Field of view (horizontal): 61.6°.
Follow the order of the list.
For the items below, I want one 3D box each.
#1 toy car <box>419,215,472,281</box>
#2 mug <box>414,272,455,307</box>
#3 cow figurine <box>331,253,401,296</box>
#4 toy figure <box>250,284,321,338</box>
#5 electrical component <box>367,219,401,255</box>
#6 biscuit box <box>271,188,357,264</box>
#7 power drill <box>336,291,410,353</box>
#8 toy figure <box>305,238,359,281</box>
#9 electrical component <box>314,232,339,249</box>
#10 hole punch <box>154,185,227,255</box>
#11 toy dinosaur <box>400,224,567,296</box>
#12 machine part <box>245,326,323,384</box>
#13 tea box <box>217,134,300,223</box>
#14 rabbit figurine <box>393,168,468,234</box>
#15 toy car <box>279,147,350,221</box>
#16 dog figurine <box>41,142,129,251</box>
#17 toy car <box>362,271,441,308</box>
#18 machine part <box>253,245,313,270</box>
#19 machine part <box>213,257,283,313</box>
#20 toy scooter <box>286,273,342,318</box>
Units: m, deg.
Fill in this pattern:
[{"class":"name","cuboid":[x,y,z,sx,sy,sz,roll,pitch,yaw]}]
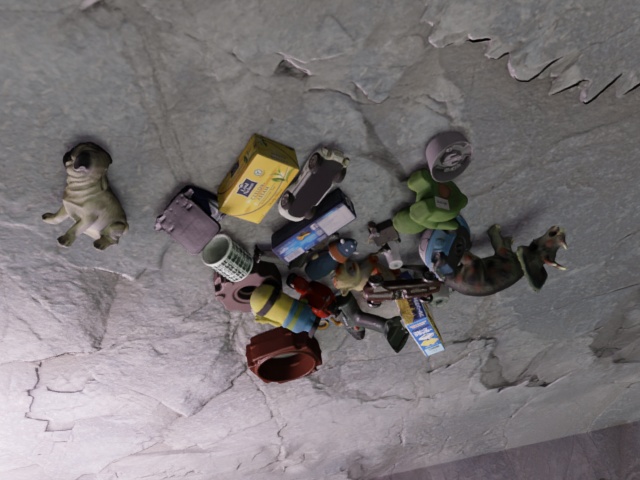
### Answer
[{"class":"toy car","cuboid":[0.299,0.017,1.322,0.103,0.161,0.109,12,158,46]},{"class":"mug","cuboid":[0.319,0.131,1.465,0.109,0.107,0.080,11,136,-24]},{"class":"cow figurine","cuboid":[0.115,0.101,1.397,0.194,0.086,0.127,25,121,-37]},{"class":"toy figure","cuboid":[-0.082,0.168,1.305,0.180,0.082,0.089,24,117,0]},{"class":"electrical component","cuboid":[0.153,-0.006,1.307,0.078,0.045,0.102,-19,140,9]},{"class":"biscuit box","cuboid":[-0.017,-0.029,1.203,0.203,0.063,0.059,-33,125,18]},{"class":"power drill","cuboid":[0.144,0.237,1.499,0.086,0.208,0.231,-48,133,-19]},{"class":"toy figure","cuboid":[0.029,0.040,1.320,0.154,0.058,0.064,-39,141,21]},{"class":"electrical component","cuboid":[-0.003,-0.004,1.285,0.094,0.021,0.063,4,137,-20]},{"class":"hole punch","cuboid":[-0.261,-0.051,1.126,0.115,0.092,0.142,42,123,-11]},{"class":"toy dinosaur","cuboid":[0.419,0.077,1.365,0.405,0.192,0.131,-21,137,7]},{"class":"machine part","cuboid":[-0.107,0.349,1.620,0.201,0.087,0.200,-22,139,8]},{"class":"tea box","cuboid":[-0.127,-0.119,1.081,0.098,0.068,0.169,16,133,-30]},{"class":"rabbit figurine","cuboid":[0.242,-0.073,1.228,0.159,0.121,0.170,2,156,-28]},{"class":"toy car","cuboid":[-0.016,-0.115,1.128,0.073,0.056,0.201,22,128,-26]},{"class":"dog figurine","cuboid":[-0.417,-0.088,1.029,0.190,0.121,0.172,-56,161,18]},{"class":"toy car","cuboid":[0.208,0.127,1.350,0.202,0.053,0.089,-2,126,-6]},{"class":"machine part","cuboid":[-0.094,0.039,1.299,0.139,0.039,0.084,8,141,-25]},{"class":"machine part","cuboid":[-0.178,0.118,1.353,0.179,0.056,0.179,-9,141,-7]},{"class":"toy scooter","cuboid":[0.001,0.153,1.385,0.075,0.135,0.183,-57,134,-14]}]
